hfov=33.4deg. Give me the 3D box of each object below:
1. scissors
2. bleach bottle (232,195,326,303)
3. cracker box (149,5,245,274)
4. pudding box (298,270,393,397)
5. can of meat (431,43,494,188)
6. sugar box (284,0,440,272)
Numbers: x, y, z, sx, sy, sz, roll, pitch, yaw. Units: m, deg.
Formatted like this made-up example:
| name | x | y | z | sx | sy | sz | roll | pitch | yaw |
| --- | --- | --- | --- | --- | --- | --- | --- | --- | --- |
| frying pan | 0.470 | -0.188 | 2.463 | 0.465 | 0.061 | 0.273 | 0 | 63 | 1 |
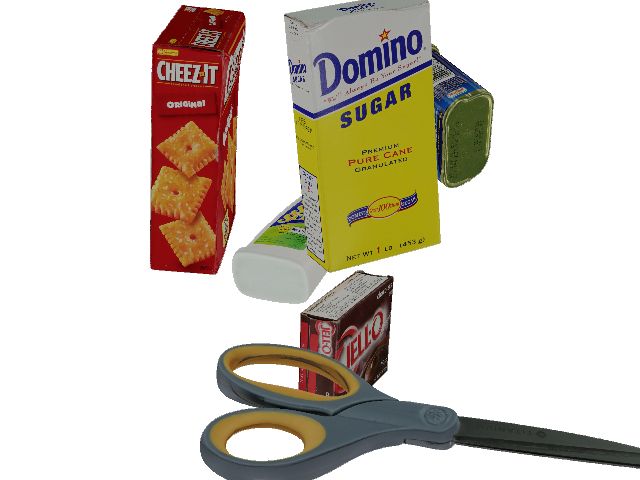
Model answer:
| name | x | y | z | sx | sy | sz | roll | pitch | yaw |
| --- | --- | --- | --- | --- | --- | --- | --- | --- | --- |
| scissors | 0.036 | 0.090 | 0.461 | 0.202 | 0.016 | 0.096 | 15 | 34 | 23 |
| bleach bottle | -0.013 | -0.017 | 1.340 | 0.103 | 0.068 | 0.250 | 9 | 34 | 20 |
| cracker box | -0.115 | -0.098 | 1.011 | 0.072 | 0.214 | 0.164 | 5 | 24 | -1 |
| pudding box | 0.021 | 0.084 | 0.869 | 0.039 | 0.090 | 0.113 | 12 | 22 | 21 |
| can of meat | 0.106 | -0.108 | 0.941 | 0.057 | 0.102 | 0.084 | -26 | 48 | -20 |
| sugar box | 0.032 | -0.074 | 0.735 | 0.093 | 0.176 | 0.048 | -15 | 27 | -20 |
